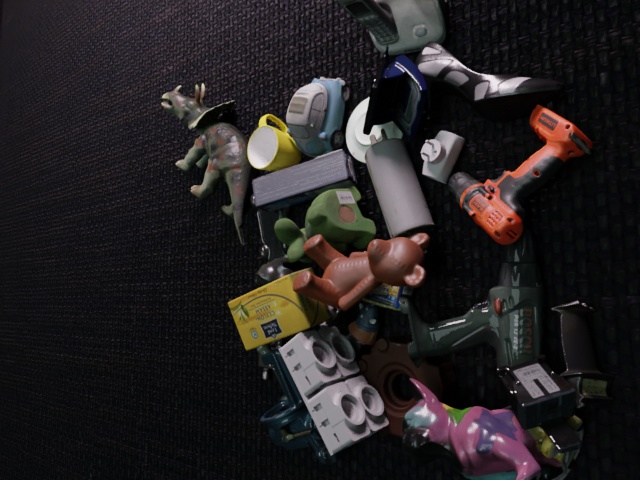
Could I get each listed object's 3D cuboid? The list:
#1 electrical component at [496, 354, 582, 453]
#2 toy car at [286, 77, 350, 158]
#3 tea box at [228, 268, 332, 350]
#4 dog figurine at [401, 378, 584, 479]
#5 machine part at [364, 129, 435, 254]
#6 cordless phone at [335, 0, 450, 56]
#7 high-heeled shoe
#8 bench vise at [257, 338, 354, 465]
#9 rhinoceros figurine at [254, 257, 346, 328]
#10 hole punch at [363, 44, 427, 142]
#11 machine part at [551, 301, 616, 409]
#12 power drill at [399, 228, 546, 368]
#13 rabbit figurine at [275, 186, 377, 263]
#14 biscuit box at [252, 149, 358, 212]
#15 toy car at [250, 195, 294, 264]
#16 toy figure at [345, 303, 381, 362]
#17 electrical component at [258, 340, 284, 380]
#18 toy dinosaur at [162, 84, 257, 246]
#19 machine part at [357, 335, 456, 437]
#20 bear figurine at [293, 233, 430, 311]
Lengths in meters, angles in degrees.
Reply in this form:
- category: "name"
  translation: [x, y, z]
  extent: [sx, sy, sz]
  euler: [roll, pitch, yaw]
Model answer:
- category: "electrical component"
  translation: [0.283, 0.207, 0.683]
  extent: [0.119, 0.075, 0.047]
  euler: [-105, 2, -62]
- category: "toy car"
  translation: [-0.011, -0.244, 1.050]
  extent: [0.109, 0.103, 0.161]
  euler: [21, 100, 39]
- category: "tea box"
  translation: [-0.074, 0.122, 0.944]
  extent: [0.170, 0.068, 0.098]
  euler: [-28, 82, 37]
- category: "dog figurine"
  translation: [0.224, 0.264, 0.755]
  extent: [0.219, 0.191, 0.108]
  euler: [29, 142, 43]
- category: "machine part"
  translation: [0.135, -0.084, 0.923]
  extent: [0.079, 0.079, 0.243]
  euler: [-30, 66, 34]
- category: "cordless phone"
  translation: [0.122, -0.390, 0.900]
  extent: [0.147, 0.184, 0.088]
  euler: [5, 84, 41]
- category: "high-heeled shoe"
  translation: [0.257, -0.264, 0.843]
  extent: [0.249, 0.086, 0.145]
  euler: [1, 78, 39]
- category: "bench vise"
  translation: [-0.041, 0.293, 0.989]
  extent: [0.223, 0.129, 0.240]
  euler: [-33, 83, 54]
- category: "rhinoceros figurine"
  translation: [-0.034, 0.097, 1.021]
  extent: [0.190, 0.112, 0.073]
  euler: [28, 99, 18]
- category: "hole punch"
  translation: [0.129, -0.239, 0.903]
  extent: [0.092, 0.142, 0.116]
  euler: [10, 49, 5]
- category: "machine part"
  translation: [0.353, 0.153, 0.720]
  extent: [0.039, 0.084, 0.139]
  euler: [-38, 51, 57]
- category: "power drill"
  translation: [0.227, 0.104, 0.801]
  extent: [0.207, 0.086, 0.232]
  euler: [-9, 84, 12]
- category: "rabbit figurine"
  translation: [-0.002, -0.003, 1.000]
  extent: [0.170, 0.159, 0.121]
  euler: [-45, 67, 45]
- category: "biscuit box"
  translation: [-0.033, -0.111, 1.044]
  extent: [0.203, 0.059, 0.063]
  euler: [-15, 75, 20]
- category: "toy car"
  translation: [-0.094, -0.034, 1.127]
  extent: [0.074, 0.056, 0.201]
  euler: [-20, 73, 30]
- category: "toy figure"
  translation: [0.065, 0.180, 0.967]
  extent: [0.064, 0.057, 0.154]
  euler: [42, 106, 29]
- category: "electrical component"
  translation: [-0.099, 0.246, 1.120]
  extent: [0.063, 0.021, 0.094]
  euler: [2, 86, 40]
- category: "toy dinosaur"
  translation: [-0.214, -0.189, 1.212]
  extent: [0.405, 0.131, 0.192]
  euler: [50, 117, 26]
- category: "machine part"
  translation: [0.141, 0.246, 0.895]
  extent: [0.180, 0.056, 0.179]
  euler: [-4, 84, 39]
- category: "bear figurine"
  translation: [0.070, 0.039, 0.852]
  extent: [0.196, 0.132, 0.120]
  euler: [-30, 34, 44]
